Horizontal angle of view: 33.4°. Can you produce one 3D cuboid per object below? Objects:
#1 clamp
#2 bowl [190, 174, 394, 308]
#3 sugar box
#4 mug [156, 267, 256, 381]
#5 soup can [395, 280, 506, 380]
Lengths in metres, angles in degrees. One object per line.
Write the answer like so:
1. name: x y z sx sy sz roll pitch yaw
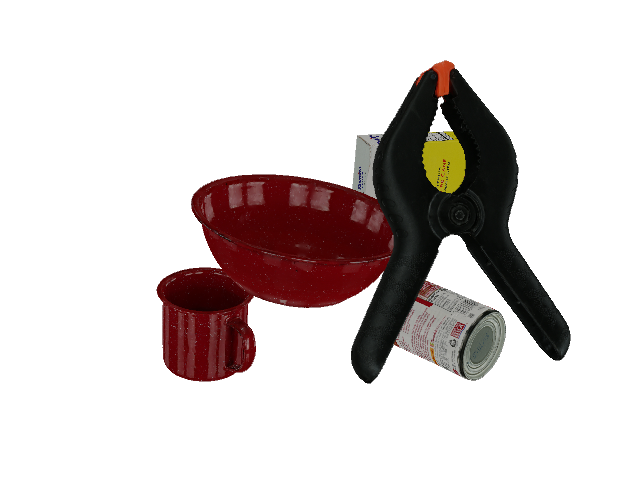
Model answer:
1. clamp: 0.060 -0.005 0.568 0.120 0.171 0.039 -14 -1 -17
2. bowl: -0.017 0.005 0.781 0.162 0.055 0.162 9 22 -4
3. sugar box: 0.128 -0.082 1.286 0.176 0.093 0.048 -7 26 -22
4. mug: -0.103 0.087 1.028 0.117 0.081 0.093 25 33 37
5. soup can: 0.108 0.077 0.967 0.102 0.068 0.068 23 15 38
